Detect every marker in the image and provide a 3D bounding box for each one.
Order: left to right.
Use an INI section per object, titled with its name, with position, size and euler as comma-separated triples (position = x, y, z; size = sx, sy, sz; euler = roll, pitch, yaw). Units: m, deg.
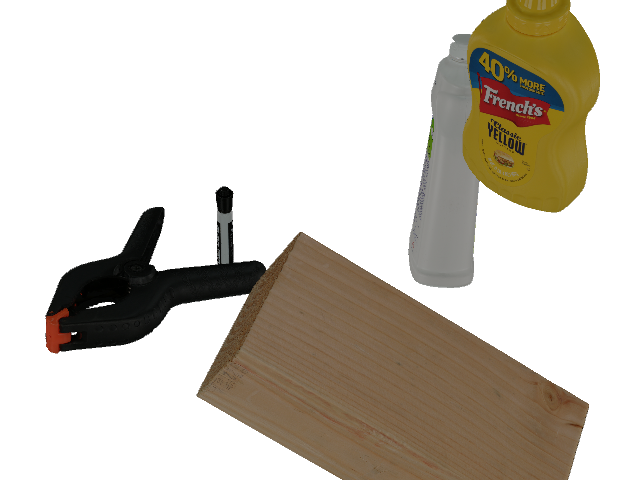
[marker]
position = -0.105, -0.009, 1.172
size = 0.020, 0.121, 0.020
euler = 2, 41, -2

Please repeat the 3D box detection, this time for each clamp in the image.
[clamp]
position = -0.138, 0.027, 0.782
size = 0.171, 0.039, 0.120
euler = -21, 38, -40

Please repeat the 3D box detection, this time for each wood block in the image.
[wood block]
position = 0.043, 0.097, 0.646
size = 0.206, 0.090, 0.090
euler = 31, -33, -7

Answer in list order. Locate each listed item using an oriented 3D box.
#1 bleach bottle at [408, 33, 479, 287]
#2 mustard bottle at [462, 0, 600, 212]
[bleach bottle]
position = 0.134, -0.082, 1.084
size = 0.068, 0.251, 0.102
euler = 3, 31, -1
[mustard bottle]
position = 0.146, -0.108, 0.744
size = 0.096, 0.191, 0.058
euler = 36, 63, 29
